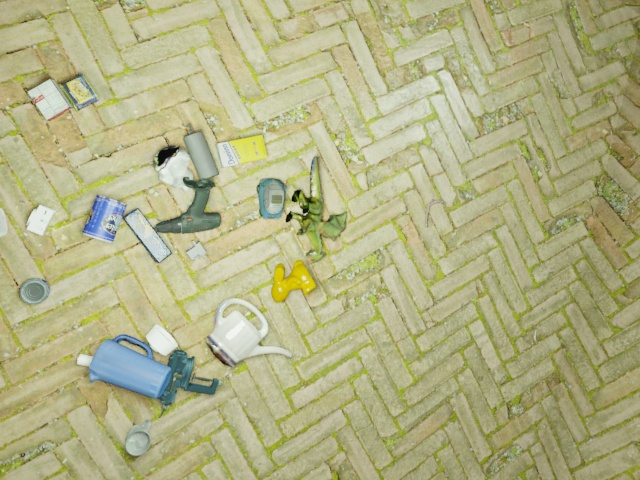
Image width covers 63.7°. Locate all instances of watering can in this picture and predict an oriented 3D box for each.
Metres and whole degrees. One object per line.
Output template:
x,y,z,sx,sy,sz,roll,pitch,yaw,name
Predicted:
-0.273,0.377,1.901,0.226,0.104,0.345,-44,105,-15,watering can

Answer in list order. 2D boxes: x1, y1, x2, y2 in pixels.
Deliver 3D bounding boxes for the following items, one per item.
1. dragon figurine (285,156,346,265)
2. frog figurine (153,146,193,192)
0.006,-0.103,2.042,0.241,0.122,0.412,23,82,-37,dragon figurine
-0.511,-0.253,1.839,0.139,0.123,0.156,-61,145,-19,frog figurine
